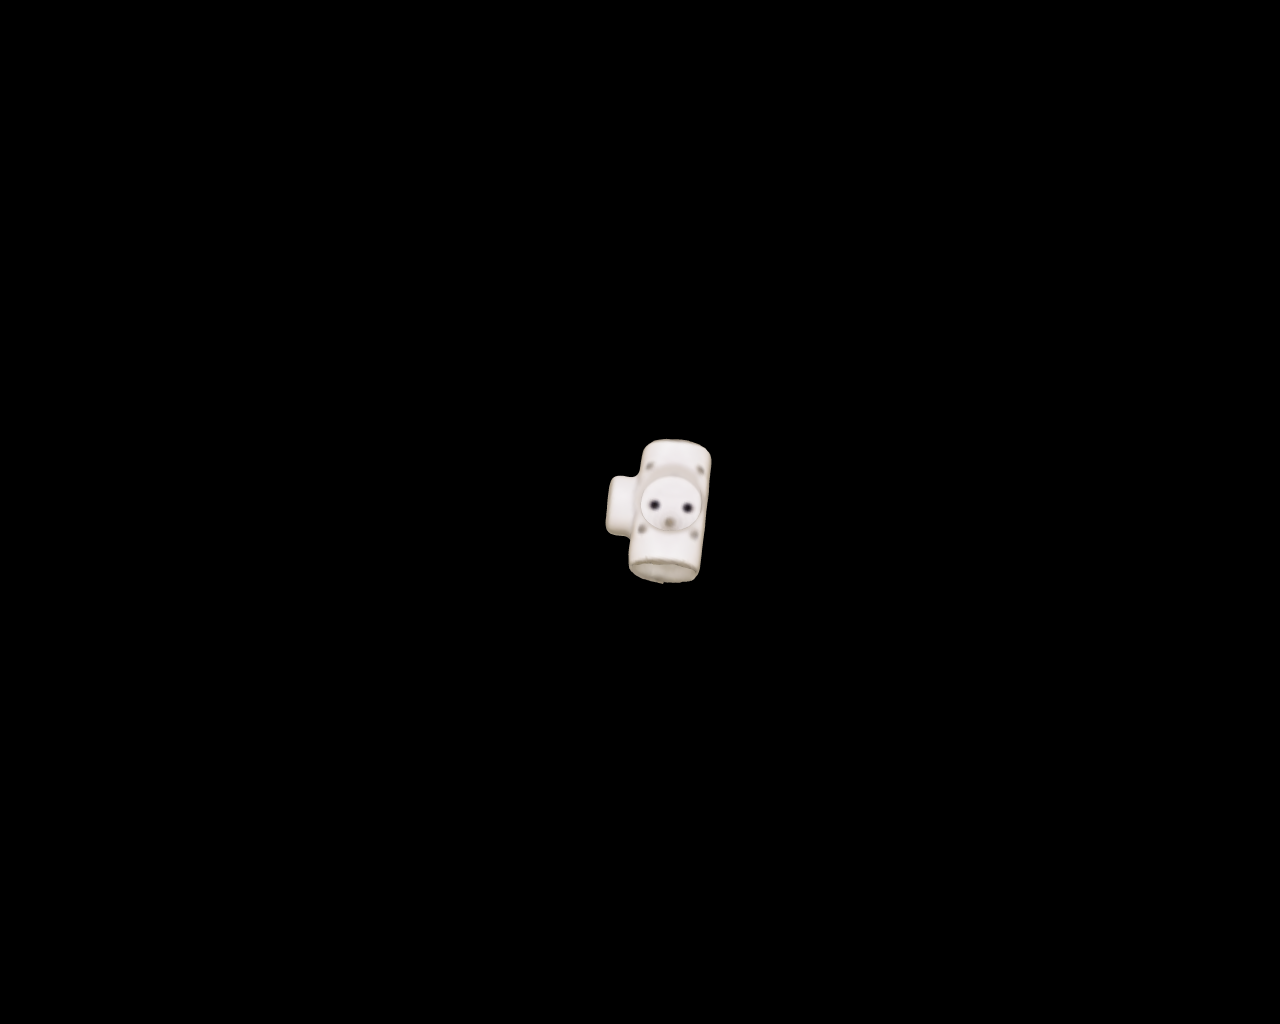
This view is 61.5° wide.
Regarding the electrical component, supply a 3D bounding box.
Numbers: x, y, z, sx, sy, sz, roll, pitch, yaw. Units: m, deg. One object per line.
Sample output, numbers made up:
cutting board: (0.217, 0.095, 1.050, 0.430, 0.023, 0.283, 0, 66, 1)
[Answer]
electrical component: (0.001, -0.003, 0.650, 0.079, 0.077, 0.044, 7, -19, 2)
